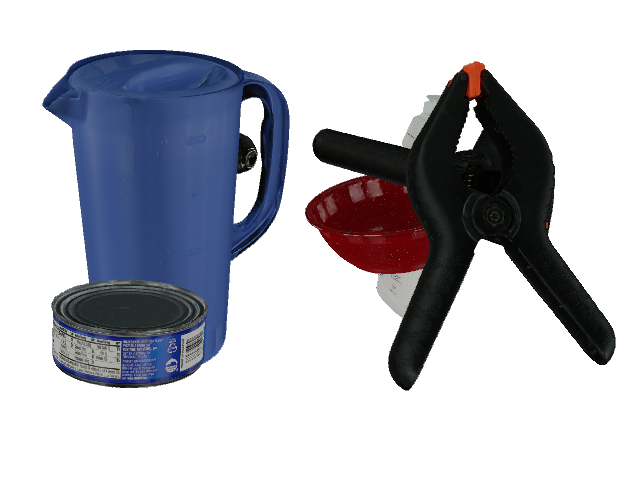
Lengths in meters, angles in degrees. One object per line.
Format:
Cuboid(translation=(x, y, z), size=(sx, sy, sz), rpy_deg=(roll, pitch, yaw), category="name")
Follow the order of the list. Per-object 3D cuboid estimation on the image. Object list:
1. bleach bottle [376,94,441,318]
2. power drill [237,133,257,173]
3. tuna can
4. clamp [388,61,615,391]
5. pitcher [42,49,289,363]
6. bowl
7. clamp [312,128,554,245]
Cuboid(translation=(0.121, -0.041, 1.235), size=(0.068, 0.251, 0.103), rpy_deg=(-1, 22, -22), category="bleach bottle")
Cuboid(translation=(-0.140, -0.052, 1.112), size=(0.185, 0.188, 0.057), rpy_deg=(25, 36, 32), category="power drill")
Cuboid(translation=(-0.106, 0.051, 0.597), size=(0.086, 0.034, 0.086), rpy_deg=(4, 16, -1), category="tuna can")
Cuboid(translation=(0.078, -0.004, 0.559), size=(0.120, 0.171, 0.039), rpy_deg=(-15, -5, -14), category="clamp")
Cuboid(translation=(-0.118, -0.023, 0.846), size=(0.149, 0.243, 0.144), rpy_deg=(11, 26, 19), category="pitcher")
Cuboid(translation=(0.070, -0.013, 0.965), size=(0.162, 0.055, 0.162), rpy_deg=(-9, 22, 3), category="bowl")
Cuboid(translation=(0.092, -0.045, 0.759), size=(0.164, 0.036, 0.210), rpy_deg=(-5, 26, -12), category="clamp")
